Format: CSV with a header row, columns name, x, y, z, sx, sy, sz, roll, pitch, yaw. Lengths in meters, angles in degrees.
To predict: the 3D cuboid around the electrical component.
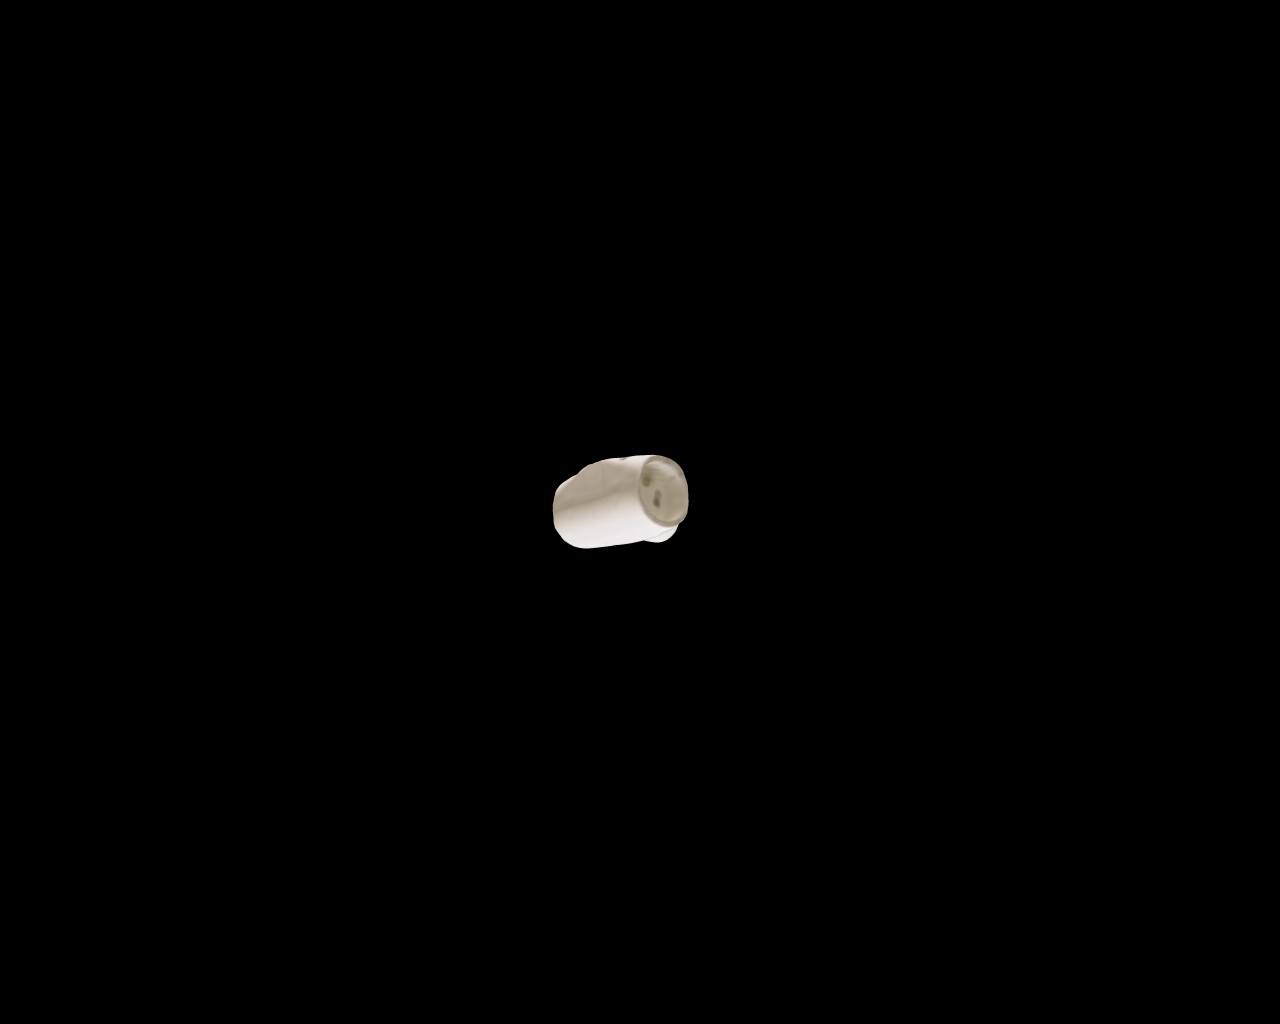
name,x,y,z,sx,sy,sz,roll,pitch,yaw
electrical component,0.001,-0.003,0.650,0.079,0.044,0.077,14,-20,-42
